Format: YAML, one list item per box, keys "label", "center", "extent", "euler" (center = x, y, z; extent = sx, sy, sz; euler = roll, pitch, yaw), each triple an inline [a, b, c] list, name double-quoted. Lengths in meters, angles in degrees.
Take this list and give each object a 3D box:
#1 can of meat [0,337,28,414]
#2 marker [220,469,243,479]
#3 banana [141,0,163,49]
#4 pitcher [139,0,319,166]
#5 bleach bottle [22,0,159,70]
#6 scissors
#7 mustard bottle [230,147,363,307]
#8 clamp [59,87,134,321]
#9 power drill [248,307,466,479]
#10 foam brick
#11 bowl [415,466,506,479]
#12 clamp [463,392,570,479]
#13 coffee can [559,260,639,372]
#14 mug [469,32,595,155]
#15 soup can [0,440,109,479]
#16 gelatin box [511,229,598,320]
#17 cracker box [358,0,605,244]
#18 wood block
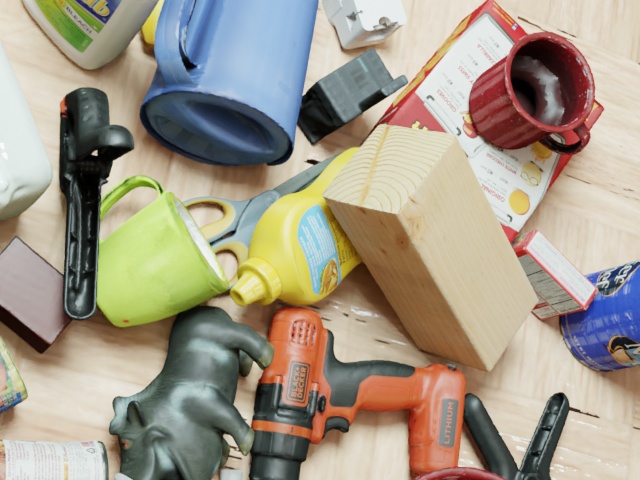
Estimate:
- label: "can of meat"
  center: [-0.282, 0.099, 0.807]
  extent: [0.083, 0.058, 0.102]
  euler: [-28, 89, -29]
- label: "marker"
  center: [-0.076, 0.252, 0.881]
  extent: [0.020, 0.020, 0.121]
  euler: [8, 75, -22]
- label: "banana"
  center: [-0.172, -0.267, 0.955]
  extent: [0.069, 0.037, 0.198]
  euler: [-31, 90, -8]
- label: "pitcher"
  center: [-0.068, -0.197, 0.925]
  extent: [0.145, 0.149, 0.242]
  euler: [18, 68, -16]
- label: "bleach bottle"
  center: [-0.163, -0.220, 0.824]
  extent: [0.068, 0.251, 0.102]
  euler: [-42, 96, -26]
- label: "scissors"
  center: [-0.046, -0.015, 0.959]
  extent: [0.201, 0.016, 0.096]
  euler: [-15, 86, -25]
- label: "mustard bottle"
  center: [-0.006, 0.001, 0.924]
  extent: [0.191, 0.058, 0.096]
  euler: [-38, 125, -37]
- label: "clamp"
  center: [-0.179, -0.065, 0.830]
  extent: [0.036, 0.165, 0.210]
  euler: [7, 40, -22]
- label: "power drill"
  center: [0.031, 0.162, 0.928]
  extent: [0.187, 0.057, 0.184]
  euler: [14, 76, -21]
- label: "foam brick"
  center: [-0.230, 0.044, 0.844]
  extent: [0.078, 0.053, 0.051]
  euler: [42, 65, -10]
- label: "bowl"
  center: [0.120, 0.277, 0.898]
  extent: [0.162, 0.055, 0.162]
  euler: [5, 58, -8]
- label: "clamp"
  center: [0.177, 0.219, 0.989]
  extent: [0.120, 0.039, 0.171]
  euler: [11, 74, -19]
- label: "coffee can"
  center: [0.314, 0.069, 1.027]
  extent: [0.102, 0.140, 0.103]
  euler: [6, 76, -23]
- label: "mug"
  center: [0.197, -0.123, 0.972]
  extent: [0.117, 0.082, 0.093]
  euler: [43, 67, -8]
- label: "soup can"
  center: [-0.217, 0.184, 0.809]
  extent: [0.102, 0.069, 0.068]
  euler: [5, 76, -23]
- label: "gelatin box"
  center: [0.212, 0.035, 1.028]
  extent: [0.089, 0.073, 0.030]
  euler: [43, 65, -9]
- label: "cracker box"
  center: [0.154, -0.103, 1.037]
  extent: [0.164, 0.072, 0.213]
  euler: [42, 66, -8]
- label: "wood block"
  center: [0.100, 0.009, 0.924]
  extent: [0.090, 0.090, 0.206]
  euler: [-51, 130, -21]
